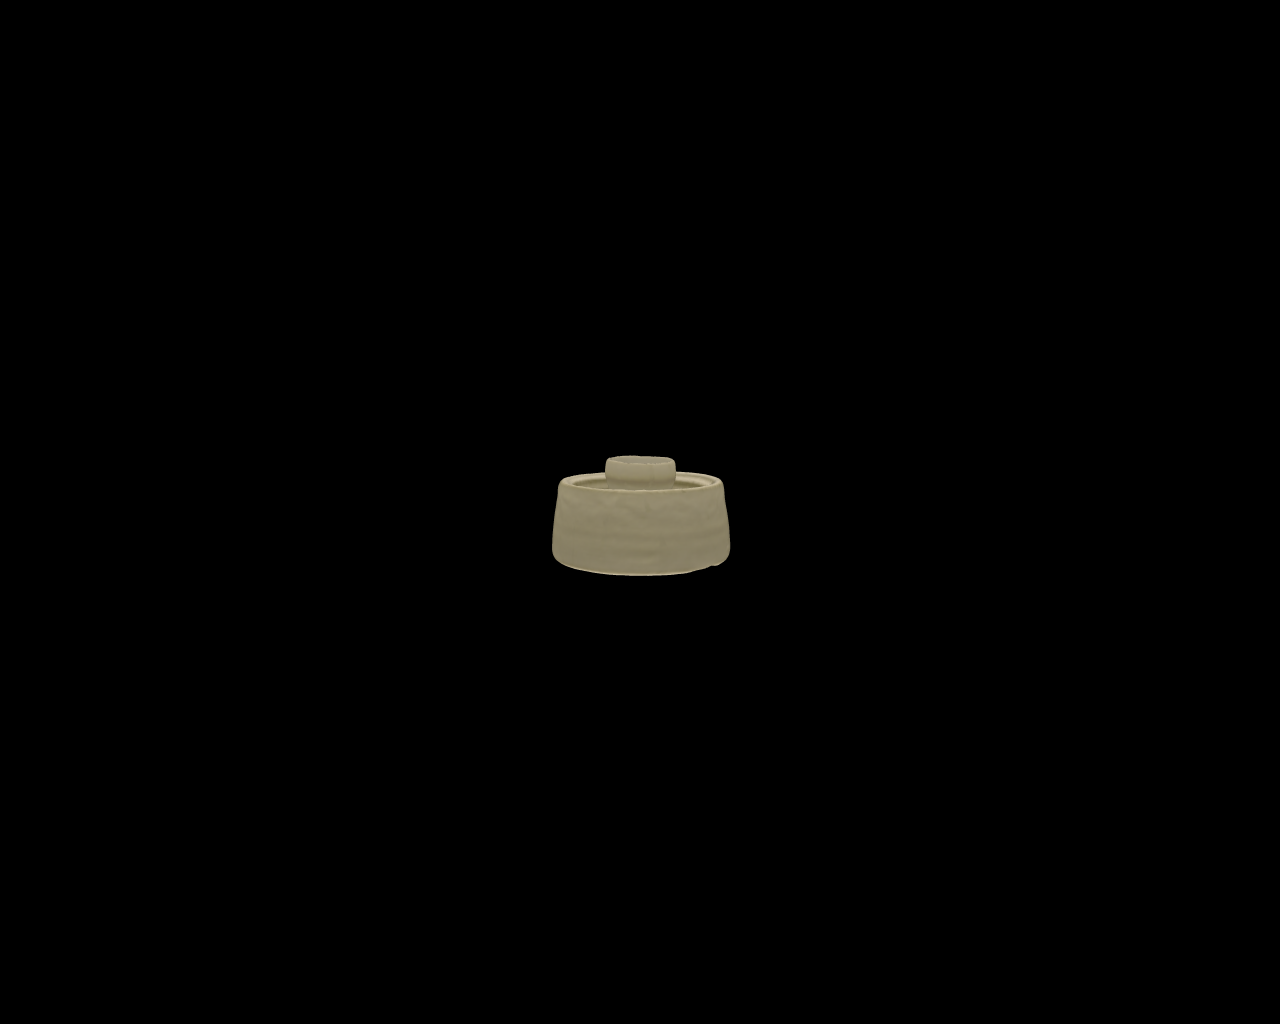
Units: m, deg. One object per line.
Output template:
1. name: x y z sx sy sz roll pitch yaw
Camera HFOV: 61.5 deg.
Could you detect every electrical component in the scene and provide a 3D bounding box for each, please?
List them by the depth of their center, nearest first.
1. electrical component: 0.001 -0.003 0.650 0.108 0.060 0.108 0 10 0
